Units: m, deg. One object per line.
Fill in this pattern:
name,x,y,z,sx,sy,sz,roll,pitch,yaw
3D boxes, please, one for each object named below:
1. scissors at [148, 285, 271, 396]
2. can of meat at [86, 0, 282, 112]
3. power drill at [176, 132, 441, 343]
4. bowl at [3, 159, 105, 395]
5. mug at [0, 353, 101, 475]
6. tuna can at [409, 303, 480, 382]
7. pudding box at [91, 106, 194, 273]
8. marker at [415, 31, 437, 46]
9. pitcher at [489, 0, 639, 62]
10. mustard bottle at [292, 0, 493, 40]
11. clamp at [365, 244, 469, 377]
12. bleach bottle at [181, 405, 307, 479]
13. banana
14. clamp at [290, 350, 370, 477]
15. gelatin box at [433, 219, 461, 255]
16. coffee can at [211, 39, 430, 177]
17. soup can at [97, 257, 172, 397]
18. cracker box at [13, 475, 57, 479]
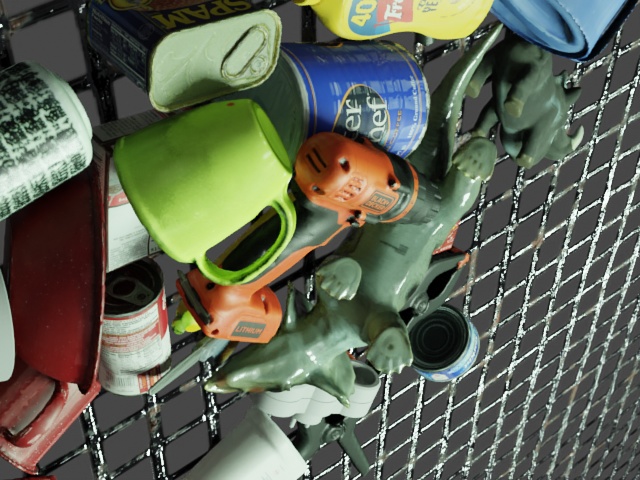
scissors,-0.102,0.103,0.927,0.201,0.016,0.096,-44,166,-50
can of meat,-0.091,-0.136,0.702,0.101,0.084,0.057,-23,138,-34
power drill,-0.005,0.001,0.816,0.188,0.057,0.184,-44,152,17
bowl,-0.182,0.024,0.717,0.055,0.162,0.162,2,126,-19
mug,-0.215,0.116,0.788,0.093,0.117,0.081,45,79,-22
tuna can,0.135,0.116,1.212,0.086,0.086,0.033,-48,145,-2
pudding box,-0.130,-0.040,0.795,0.089,0.039,0.114,-23,140,-34
marker,0.086,-0.211,0.891,0.020,0.020,0.121,-36,144,-19
pitcher,0.248,-0.280,0.915,0.243,0.145,0.149,-51,178,-2
mustard bottle,0.047,-0.199,0.807,0.191,0.058,0.096,-8,135,-31
clamp,0.097,0.075,1.169,0.171,0.039,0.120,-34,144,-22
bleach bottle,-0.132,0.285,1.094,0.250,0.068,0.102,-40,145,-10
banana,-0.058,0.016,0.914,0.197,0.070,0.037,-47,106,-20
clamp,-0.001,0.214,1.196,0.164,0.036,0.210,-16,131,-31
gelatin box,0.108,-0.017,1.099,0.089,0.030,0.073,-18,135,-39
coffee can,0.002,-0.103,0.825,0.140,0.103,0.103,-11,131,-44
soup can,-0.154,0.068,0.846,0.068,0.069,0.102,-29,142,-28
cracker box,-0.314,0.307,0.896,0.163,0.072,0.214,9,115,-53
